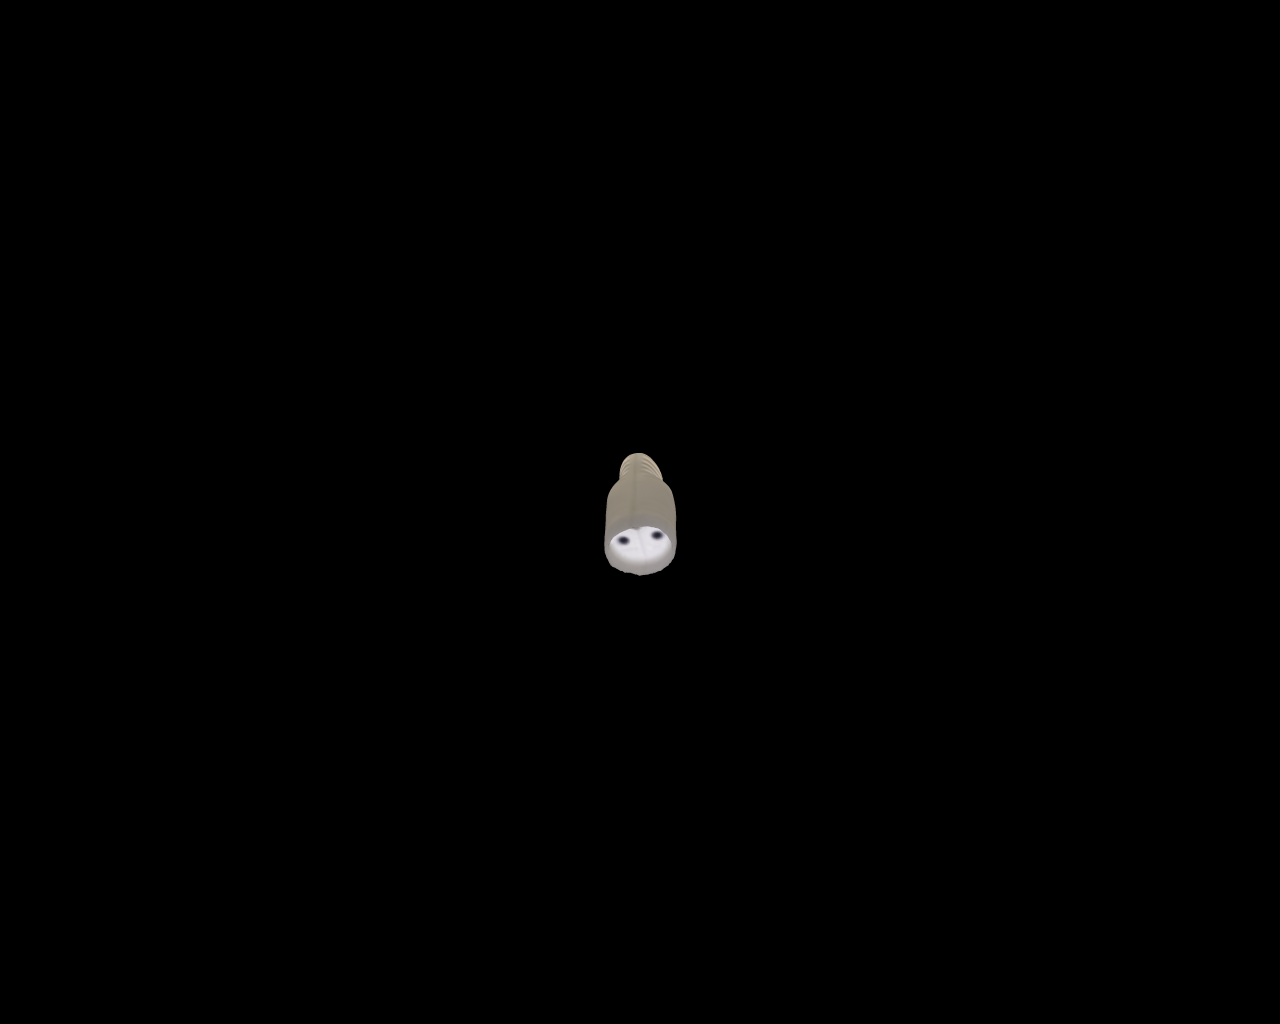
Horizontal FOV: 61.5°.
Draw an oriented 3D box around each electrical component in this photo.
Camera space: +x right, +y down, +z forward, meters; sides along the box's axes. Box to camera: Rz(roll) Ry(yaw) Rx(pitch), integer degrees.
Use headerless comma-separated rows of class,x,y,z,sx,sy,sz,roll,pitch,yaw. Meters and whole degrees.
electrical component,0.001,-0.003,0.650,0.043,0.043,0.081,0,41,0
